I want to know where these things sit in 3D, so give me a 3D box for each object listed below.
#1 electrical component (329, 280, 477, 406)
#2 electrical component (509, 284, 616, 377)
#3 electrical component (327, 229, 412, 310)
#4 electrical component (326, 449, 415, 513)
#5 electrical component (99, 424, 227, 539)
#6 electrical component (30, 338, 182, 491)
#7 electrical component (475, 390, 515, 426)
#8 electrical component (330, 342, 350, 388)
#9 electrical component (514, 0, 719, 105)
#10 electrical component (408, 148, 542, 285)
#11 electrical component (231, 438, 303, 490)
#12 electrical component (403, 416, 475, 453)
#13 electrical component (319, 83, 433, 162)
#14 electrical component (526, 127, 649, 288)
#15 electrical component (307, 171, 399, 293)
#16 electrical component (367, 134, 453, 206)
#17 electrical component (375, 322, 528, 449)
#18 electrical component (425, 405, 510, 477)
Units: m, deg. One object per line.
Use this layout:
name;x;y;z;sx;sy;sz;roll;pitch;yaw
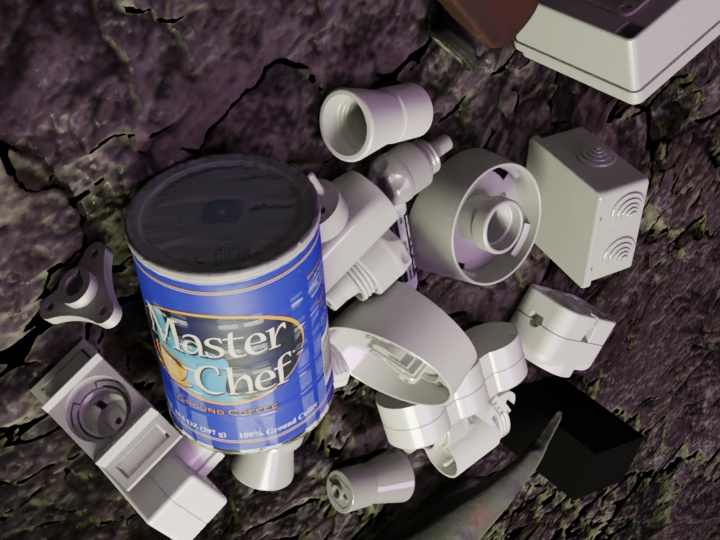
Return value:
electrical component;0.029;0.054;0.749;0.064;0.099;0.099;-49;144;-16
electrical component;0.173;0.054;0.940;0.095;0.054;0.059;13;109;-51
electrical component;0.000;0.000;0.715;0.062;0.043;0.043;-43;143;-12
electrical component;0.006;0.172;0.866;0.065;0.044;0.044;-7;124;-39
electrical component;-0.111;0.117;0.670;0.076;0.066;0.047;-47;143;-9
electrical component;-0.141;0.083;0.609;0.042;0.081;0.063;-45;166;-11
electrical component;0.103;0.105;0.911;0.040;0.046;0.040;-28;137;-30
electrical component;-0.043;0.068;0.723;0.081;0.043;0.043;-11;127;-43
electrical component;0.173;-0.175;0.706;0.109;0.109;0.056;-40;139;-17
electrical component;0.082;-0.038;0.777;0.099;0.064;0.099;-16;117;-35
electrical component;-0.062;0.117;0.741;0.045;0.045;0.055;-11;126;-43
electrical component;0.060;0.128;0.886;0.062;0.043;0.043;-28;137;-30
electrical component;0.013;-0.093;0.656;0.065;0.044;0.044;-20;133;-43
electrical component;0.168;-0.050;0.814;0.048;0.099;0.099;-18;133;-21
electrical component;-0.023;-0.030;0.665;0.077;0.043;0.079;-46;143;-10
electrical component;0.036;-0.070;0.705;0.061;0.035;0.035;-36;141;-25
electrical component;0.069;0.074;0.847;0.138;0.052;0.073;-30;116;-29
electrical component;0.100;0.141;0.940;0.081;0.043;0.043;-31;138;-28
